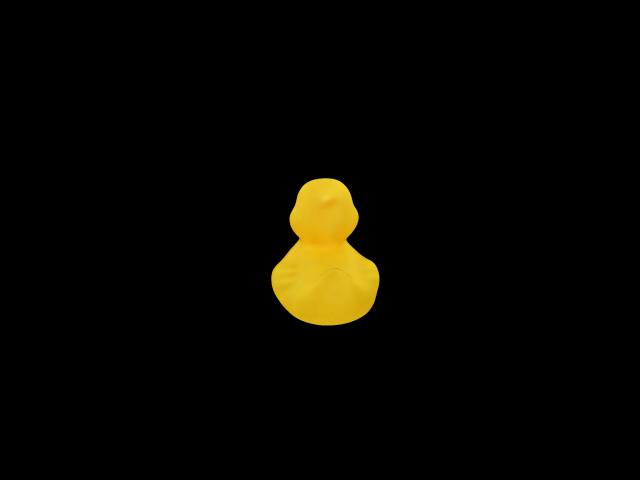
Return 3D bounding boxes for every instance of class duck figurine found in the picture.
[{"bbox_3d":[0.004,0.001,0.400,0.077,0.086,0.104,-3,26,-6],"label":"duck figurine"}]
